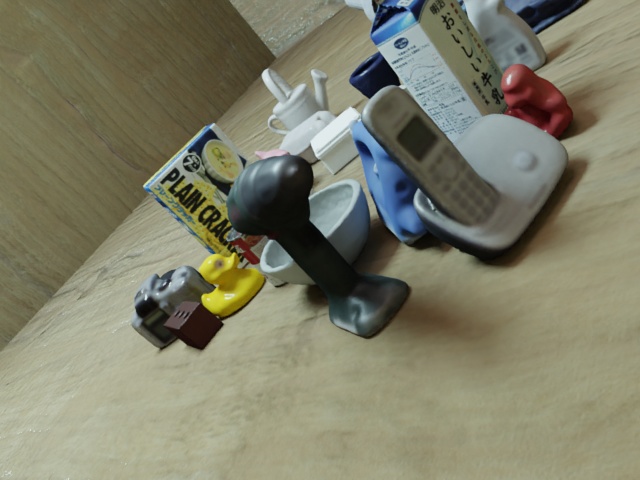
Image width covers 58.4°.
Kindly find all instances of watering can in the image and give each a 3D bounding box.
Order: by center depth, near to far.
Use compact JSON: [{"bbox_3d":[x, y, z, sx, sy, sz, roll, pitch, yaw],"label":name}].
[{"bbox_3d":[-0.053,-0.314,1.297,0.173,0.194,0.100,-41,21,3],"label":"watering can"}]

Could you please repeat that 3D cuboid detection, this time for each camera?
[{"bbox_3d":[-0.256,0.092,1.002,0.143,0.101,0.136,-37,21,15],"label":"camera"}]

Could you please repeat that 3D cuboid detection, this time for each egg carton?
[{"bbox_3d":[-0.022,-0.208,1.211,0.150,0.069,0.107,-31,24,29],"label":"egg carton"}]

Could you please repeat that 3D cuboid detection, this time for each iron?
[{"bbox_3d":[0.085,-0.097,0.699,0.118,0.142,0.257,-42,21,1],"label":"iron"}]

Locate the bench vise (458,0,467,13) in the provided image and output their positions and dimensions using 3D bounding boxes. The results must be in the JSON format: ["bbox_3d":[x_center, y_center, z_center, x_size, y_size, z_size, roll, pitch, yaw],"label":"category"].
[{"bbox_3d":[0.186,-0.415,1.027,0.121,0.220,0.206,-48,22,-15],"label":"bench vise"}]

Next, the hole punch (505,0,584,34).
[{"bbox_3d":[0.339,-0.386,0.879,0.108,0.091,0.101,-29,25,33],"label":"hole punch"}]

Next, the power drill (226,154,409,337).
[{"bbox_3d":[-0.009,0.001,0.581,0.076,0.209,0.229,-49,22,-16],"label":"power drill"}]

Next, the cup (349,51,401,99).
[{"bbox_3d":[0.120,-0.312,1.123,0.091,0.095,0.118,-30,24,29],"label":"cup"}]

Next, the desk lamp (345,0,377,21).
[{"bbox_3d":[0.146,-0.465,1.207,0.118,0.214,0.202,-45,21,-6],"label":"desk lamp"}]

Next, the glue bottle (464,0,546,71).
[{"bbox_3d":[0.232,-0.296,0.778,0.078,0.173,0.037,-24,28,40],"label":"glue bottle"}]

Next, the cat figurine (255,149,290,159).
[{"bbox_3d":[-0.080,-0.135,1.103,0.067,0.118,0.127,-46,21,-9],"label":"cat figurine"}]

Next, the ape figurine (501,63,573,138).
[{"bbox_3d":[0.225,-0.147,0.614,0.076,0.092,0.077,-50,22,-19],"label":"ape figurine"}]

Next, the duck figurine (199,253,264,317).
[{"bbox_3d":[-0.151,0.063,0.889,0.104,0.086,0.077,-37,21,13],"label":"duck figurine"}]

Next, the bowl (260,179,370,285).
[{"bbox_3d":[0.007,0.003,0.740,0.167,0.075,0.167,-36,22,17],"label":"bowl"}]

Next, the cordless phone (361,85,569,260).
[{"bbox_3d":[0.132,-0.088,0.533,0.148,0.185,0.094,-51,22,-20],"label":"cordless phone"}]
